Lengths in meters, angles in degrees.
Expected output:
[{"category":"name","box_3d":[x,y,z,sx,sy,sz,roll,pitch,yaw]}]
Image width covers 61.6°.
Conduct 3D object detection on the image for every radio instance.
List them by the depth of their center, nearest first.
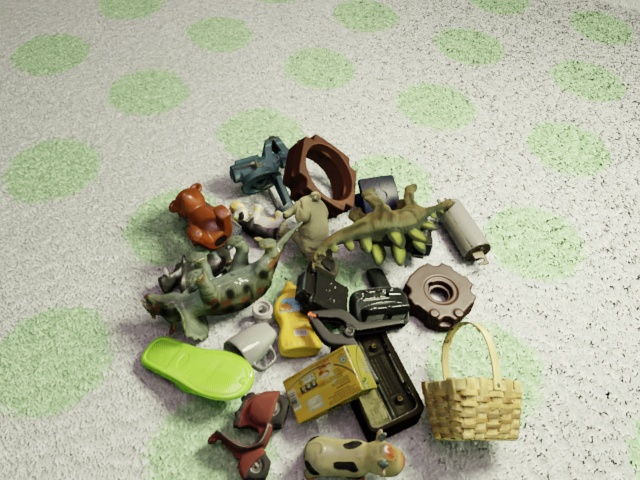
[{"category":"radio","box_3d":[0.119,0.303,1.159,0.131,0.073,0.230,-15,53,-15]}]

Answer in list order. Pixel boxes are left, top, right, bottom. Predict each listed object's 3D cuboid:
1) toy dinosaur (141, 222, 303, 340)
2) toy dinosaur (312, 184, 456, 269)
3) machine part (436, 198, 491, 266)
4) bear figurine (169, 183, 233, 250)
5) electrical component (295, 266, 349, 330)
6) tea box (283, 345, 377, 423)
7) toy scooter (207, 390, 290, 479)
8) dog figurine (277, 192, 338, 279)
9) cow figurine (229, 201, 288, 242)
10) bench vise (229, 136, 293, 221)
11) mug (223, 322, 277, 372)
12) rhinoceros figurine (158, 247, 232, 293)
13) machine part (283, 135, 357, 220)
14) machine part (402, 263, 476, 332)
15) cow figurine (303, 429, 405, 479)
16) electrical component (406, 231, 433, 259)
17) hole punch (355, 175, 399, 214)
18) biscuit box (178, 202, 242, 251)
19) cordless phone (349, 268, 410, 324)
[{"category":"toy dinosaur","box_3d":[-0.198,0.103,1.246,0.405,0.191,0.131,-19,35,-24]},{"category":"toy dinosaur","box_3d":[0.161,-0.033,1.345,0.471,0.105,0.199,-15,53,-24]},{"category":"machine part","box_3d":[0.385,-0.028,1.447,0.079,0.079,0.243,-14,52,-15]},{"category":"bear figurine","box_3d":[-0.303,-0.072,1.336,0.120,0.131,0.196,-37,69,-9]},{"category":"electrical component","box_3d":[0.003,0.131,1.259,0.134,0.058,0.115,31,38,-25]},{"category":"tea box","box_3d":[0.018,0.293,1.095,0.170,0.068,0.098,-32,67,23]},{"category":"toy scooter","box_3d":[-0.146,0.379,1.081,0.135,0.075,0.184,14,56,9]},{"category":"dog figurine","box_3d":[0.000,-0.003,1.340,0.121,0.172,0.191,-19,53,-32]},{"category":"cow figurine","box_3d":[-0.178,-0.043,1.435,0.167,0.068,0.098,18,58,13]},{"category":"bench vise","box_3d":[-0.127,-0.164,1.510,0.224,0.129,0.240,-16,73,-28]},{"category":"mug","box_3d":[-0.141,0.237,1.195,0.110,0.080,0.107,30,46,27]},{"category":"rhinoceros figurine","box_3d":[-0.302,0.075,1.322,0.190,0.073,0.112,-28,58,-24]},{"category":"machine part","box_3d":[0.001,-0.169,1.471,0.201,0.087,0.201,31,49,-31]},{"category":"machine part","box_3d":[0.292,0.135,1.321,0.179,0.056,0.179,2,49,-2]},{"category":"cow figurine","box_3d":[0.065,0.414,1.030,0.195,0.127,0.085,3,53,2]},{"category":"electrical component","box_3d":[0.262,0.011,1.425,0.075,0.047,0.119,7,51,3]},{"category":"hole punch","box_3d":[0.162,-0.115,1.501,0.142,0.092,0.116,-8,55,-15]},{"category":"biscuit box","box_3d":[-0.298,-0.052,1.436,0.203,0.059,0.063,35,58,23]},{"category":"cordless phone","box_3d":[0.127,0.132,1.302,0.147,0.088,0.184,-4,40,-18]}]
